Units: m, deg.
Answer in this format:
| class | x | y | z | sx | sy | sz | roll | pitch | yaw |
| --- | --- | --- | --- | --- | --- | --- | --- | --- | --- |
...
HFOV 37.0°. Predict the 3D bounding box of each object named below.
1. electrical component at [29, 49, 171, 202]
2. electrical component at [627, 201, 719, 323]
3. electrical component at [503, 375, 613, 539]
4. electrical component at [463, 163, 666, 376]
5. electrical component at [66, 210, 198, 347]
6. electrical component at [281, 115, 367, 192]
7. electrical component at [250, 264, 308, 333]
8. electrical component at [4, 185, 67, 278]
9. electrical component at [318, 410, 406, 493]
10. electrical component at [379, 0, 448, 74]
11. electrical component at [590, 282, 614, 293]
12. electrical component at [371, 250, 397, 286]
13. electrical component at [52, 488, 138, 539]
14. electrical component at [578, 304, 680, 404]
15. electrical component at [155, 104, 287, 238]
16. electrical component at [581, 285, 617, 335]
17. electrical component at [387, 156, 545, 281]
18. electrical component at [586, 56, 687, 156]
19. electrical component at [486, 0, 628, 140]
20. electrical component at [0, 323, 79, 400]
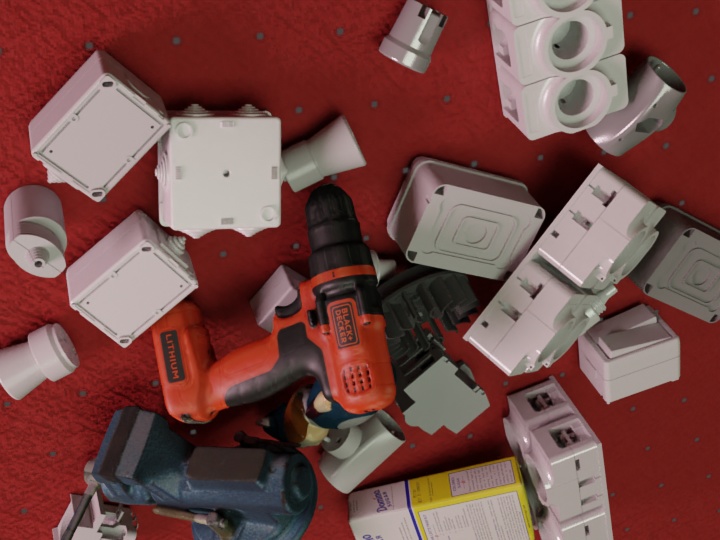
| class | x | y | z | sx | sy | sz | roll | pitch | yaw |
| --- | --- | --- | --- | --- | --- | --- | --- | --- | --- |
| electrical component | -0.193 | -0.101 | 0.773 | 0.096 | 0.061 | 0.062 | -44 | 125 | 11 |
| electrical component | 0.307 | -0.008 | 1.014 | 0.113 | 0.057 | 0.078 | 21 | 111 | -31 |
| electrical component | 0.202 | 0.216 | 1.094 | 0.060 | 0.105 | 0.186 | -20 | 126 | -6 |
| electrical component | 0.184 | 0.006 | 0.940 | 0.186 | 0.060 | 0.105 | -54 | 160 | 13 |
| electrical component | -0.175 | 0.000 | 0.845 | 0.096 | 0.061 | 0.061 | -39 | 126 | 7 |
| electrical component | -0.033 | -0.089 | 0.851 | 0.065 | 0.044 | 0.044 | -25 | 127 | 4 |
| electrical component | -0.042 | 0.048 | 0.915 | 0.083 | 0.075 | 0.047 | 32 | 106 | -33 |
| electrical component | -0.239 | -0.025 | 0.793 | 0.043 | 0.081 | 0.043 | -9 | 124 | -14 |
| electrical component | -0.010 | 0.163 | 1.021 | 0.077 | 0.044 | 0.079 | -44 | 125 | 11 |
| electrical component | 0.042 | -0.179 | 0.821 | 0.040 | 0.040 | 0.046 | 19 | 108 | -29 |
| electrical component | 0.210 | 0.008 | 1.006 | 0.061 | 0.035 | 0.035 | -29 | 127 | 2 |
| electrical component | 0.000 | 0.000 | 0.919 | 0.062 | 0.043 | 0.043 | -1 | 122 | -20 |
| electrical component | -0.243 | 0.242 | 0.990 | 0.064 | 0.042 | 0.081 | 18 | 115 | -30 |
| electrical component | 0.270 | 0.077 | 1.055 | 0.096 | 0.061 | 0.061 | -18 | 126 | -8 |
| electrical component | -0.105 | -0.075 | 0.812 | 0.100 | 0.048 | 0.099 | -3 | 101 | -18 |
| electrical component | 0.218 | 0.035 | 1.026 | 0.061 | 0.035 | 0.035 | -39 | 126 | 5 |
| electrical component | 0.088 | -0.044 | 0.914 | 0.113 | 0.057 | 0.078 | 11 | 117 | -26 |
| electrical component | 0.242 | -0.137 | 0.913 | 0.079 | 0.043 | 0.077 | -3 | 144 | -46 |
| electrical component | 0.155 | -0.187 | 0.842 | 0.089 | 0.061 | 0.150 | -20 | 126 | -7 |
| electrical component | -0.262 | 0.073 | 0.871 | 0.055 | 0.045 | 0.045 | -27 | 127 | -2 |
